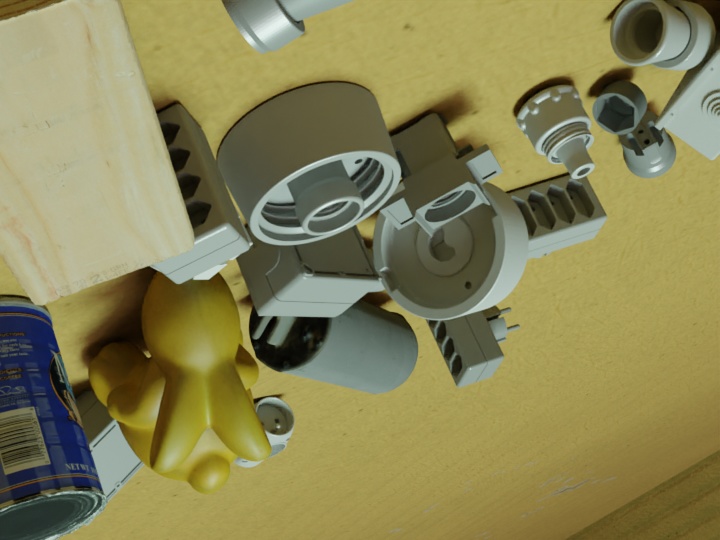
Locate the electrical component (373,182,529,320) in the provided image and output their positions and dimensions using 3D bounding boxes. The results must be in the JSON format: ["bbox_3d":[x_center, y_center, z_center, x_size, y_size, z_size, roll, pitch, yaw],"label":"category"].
[{"bbox_3d":[0.071,-0.018,0.783,0.108,0.108,0.060,-37,160,28],"label":"electrical component"}]

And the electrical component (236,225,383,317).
[{"bbox_3d":[-0.036,-0.003,0.764,0.096,0.061,0.061,4,144,-48],"label":"electrical component"}]

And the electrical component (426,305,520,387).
[{"bbox_3d":[0.112,0.055,1.005,0.076,0.083,0.047,-16,156,-18],"label":"electrical component"}]

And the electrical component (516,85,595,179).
[{"bbox_3d":[0.140,-0.092,0.740,0.048,0.062,0.048,-20,157,-9],"label":"electrical component"}]

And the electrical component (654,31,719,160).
[{"bbox_3d":[0.256,-0.133,0.729,0.099,0.048,0.099,-52,176,-37],"label":"electrical component"}]

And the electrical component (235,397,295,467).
[{"bbox_3d":[-0.116,0.166,1.076,0.079,0.044,0.077,-6,151,-36],"label":"electrical component"}]

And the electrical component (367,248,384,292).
[{"bbox_3d":[0.000,0.000,0.836,0.040,0.040,0.046,-37,159,29],"label":"electrical component"}]

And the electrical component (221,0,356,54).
[{"bbox_3d":[-0.033,-0.134,0.507,0.055,0.045,0.045,-29,157,14],"label":"electrical component"}]

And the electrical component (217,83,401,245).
[{"bbox_3d":[-0.027,-0.057,0.659,0.108,0.060,0.108,-20,157,-9],"label":"electrical component"}]

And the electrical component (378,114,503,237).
[{"bbox_3d":[0.048,-0.065,0.710,0.081,0.063,0.042,-28,158,10],"label":"electrical component"}]

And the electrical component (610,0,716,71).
[{"bbox_3d":[0.194,-0.151,0.688,0.055,0.045,0.045,-4,150,-40],"label":"electrical component"}]

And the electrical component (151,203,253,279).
[{"bbox_3d":[-0.107,-0.021,0.680,0.066,0.048,0.055,-36,162,26],"label":"electrical component"}]

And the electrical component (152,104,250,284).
[{"bbox_3d":[-0.096,-0.036,0.609,0.047,0.083,0.075,-26,157,4],"label":"electrical component"}]

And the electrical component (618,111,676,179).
[{"bbox_3d":[0.223,-0.098,0.838,0.040,0.040,0.046,-29,151,13],"label":"electrical component"}]

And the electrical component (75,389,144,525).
[{"bbox_3d":[-0.220,0.145,0.875,0.096,0.061,0.061,-47,138,-24],"label":"electrical component"}]

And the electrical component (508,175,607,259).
[{"bbox_3d":[0.150,-0.034,0.895,0.083,0.047,0.075,-17,158,-14],"label":"electrical component"}]
